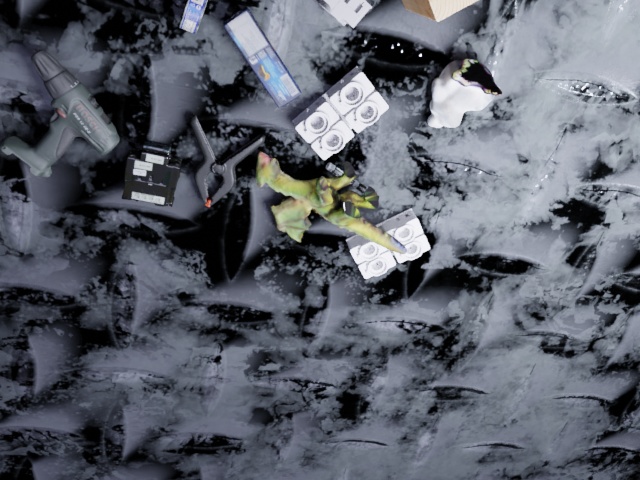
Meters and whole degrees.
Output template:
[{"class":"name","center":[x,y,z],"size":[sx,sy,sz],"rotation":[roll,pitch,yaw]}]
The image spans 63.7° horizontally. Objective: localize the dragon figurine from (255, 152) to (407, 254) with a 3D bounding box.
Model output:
[{"class":"dragon figurine","center":[0.004,-0.061,1.219],"size":[0.240,0.125,0.404],"rotation":[-19,125,38]}]

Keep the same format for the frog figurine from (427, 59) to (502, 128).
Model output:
[{"class":"frog figurine","center":[0.310,-0.321,1.157],"size":[0.137,0.125,0.156],"rotation":[1,155,-20]}]
